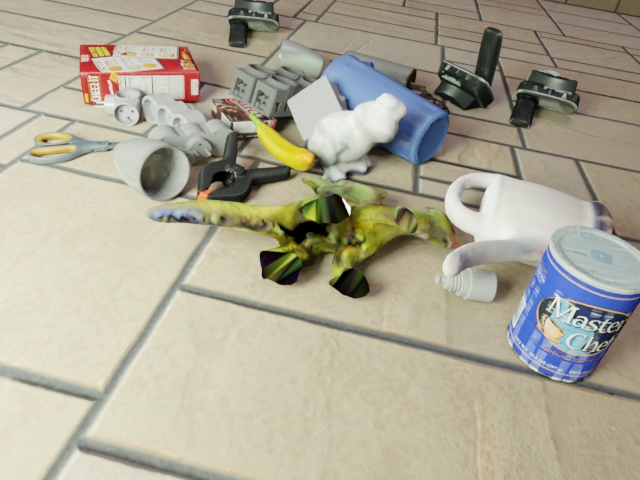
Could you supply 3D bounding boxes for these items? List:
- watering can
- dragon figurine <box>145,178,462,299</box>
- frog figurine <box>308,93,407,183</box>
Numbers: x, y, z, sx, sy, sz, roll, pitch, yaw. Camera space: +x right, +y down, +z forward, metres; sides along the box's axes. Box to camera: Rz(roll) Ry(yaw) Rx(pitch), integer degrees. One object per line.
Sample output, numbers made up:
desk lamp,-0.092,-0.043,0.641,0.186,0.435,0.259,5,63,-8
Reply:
watering can,0.274,-0.009,0.691,0.225,0.102,0.354,18,30,11
dragon figurine,0.002,-0.036,0.710,0.410,0.120,0.246,13,19,2
frog figurine,0.057,-0.178,0.825,0.138,0.156,0.125,-7,52,-33
